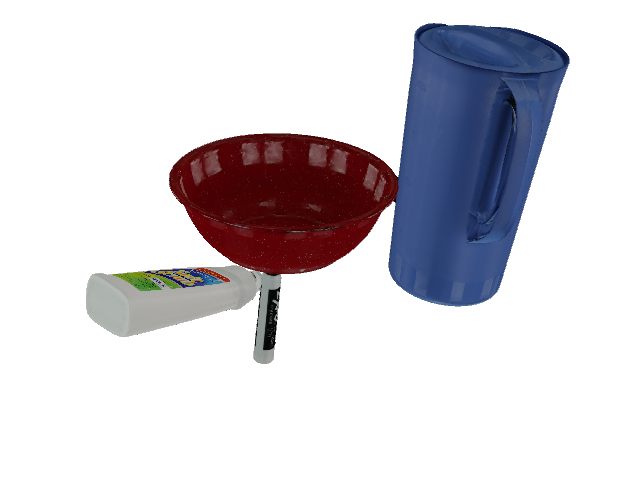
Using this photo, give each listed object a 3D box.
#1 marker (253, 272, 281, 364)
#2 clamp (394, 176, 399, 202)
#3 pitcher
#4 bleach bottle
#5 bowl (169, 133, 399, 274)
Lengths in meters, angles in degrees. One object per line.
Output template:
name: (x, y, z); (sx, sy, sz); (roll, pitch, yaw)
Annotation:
marker: (-0.046, 0.055, 0.949); (0.020, 0.121, 0.020); (6, 28, -3)
clamp: (0.118, -0.047, 1.208); (0.164, 0.210, 0.036); (-15, -38, -27)
pitcher: (0.133, -0.061, 0.952); (0.145, 0.243, 0.149); (21, 31, 24)
bleach bottle: (-0.184, 0.070, 1.448); (0.250, 0.068, 0.103); (-10, 26, -44)
bowl: (-0.026, -0.021, 0.761); (0.162, 0.055, 0.162); (2, 28, -1)
